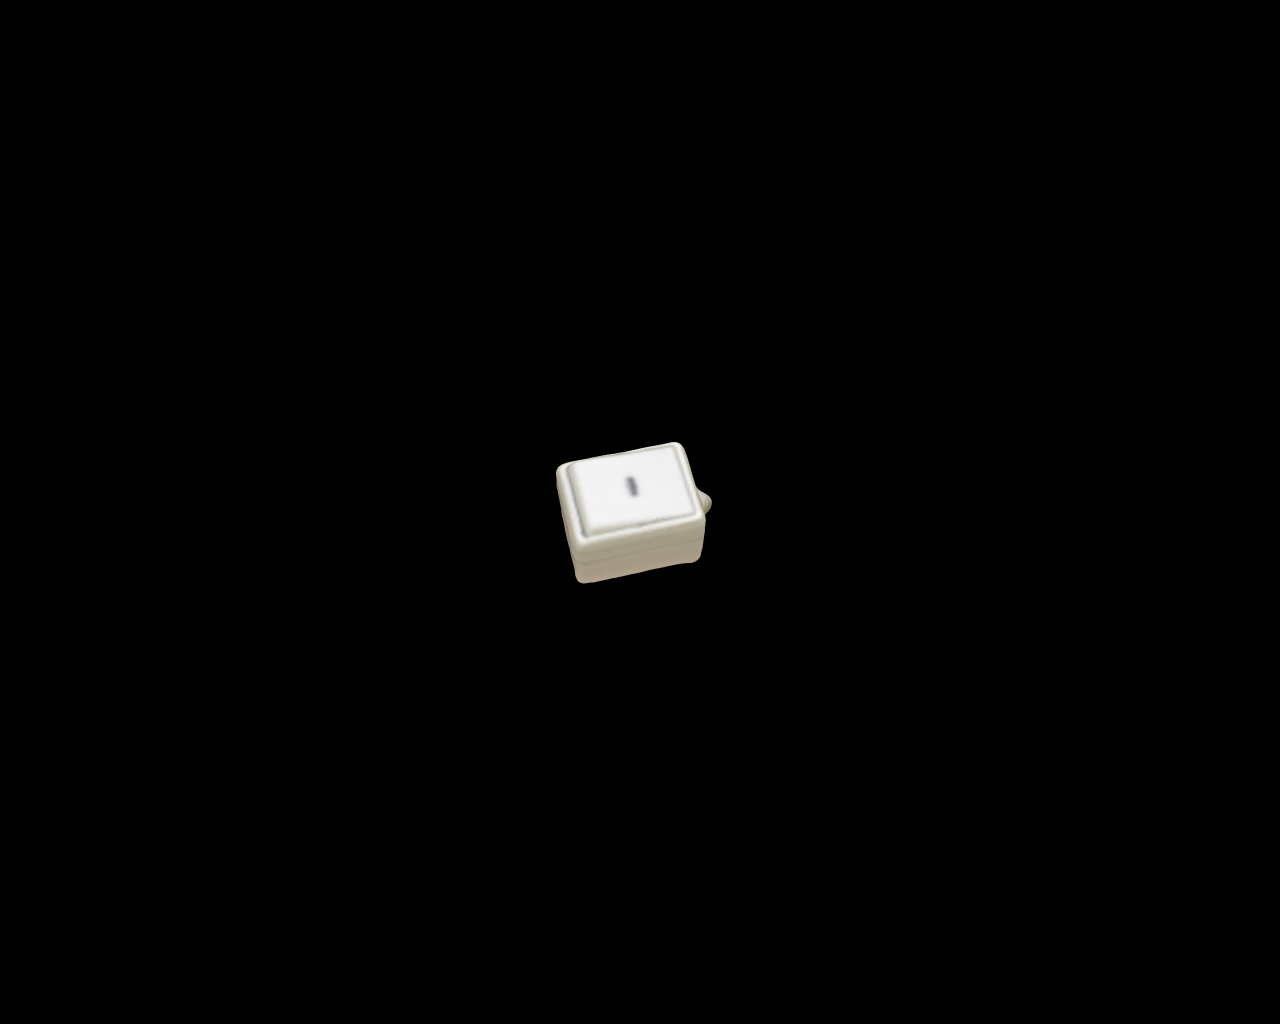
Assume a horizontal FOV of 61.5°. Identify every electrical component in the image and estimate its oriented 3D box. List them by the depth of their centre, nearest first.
[{"bbox_3d":[0.001,-0.003,0.650,0.096,0.062,0.061,-11,-29,-6],"label":"electrical component"}]
